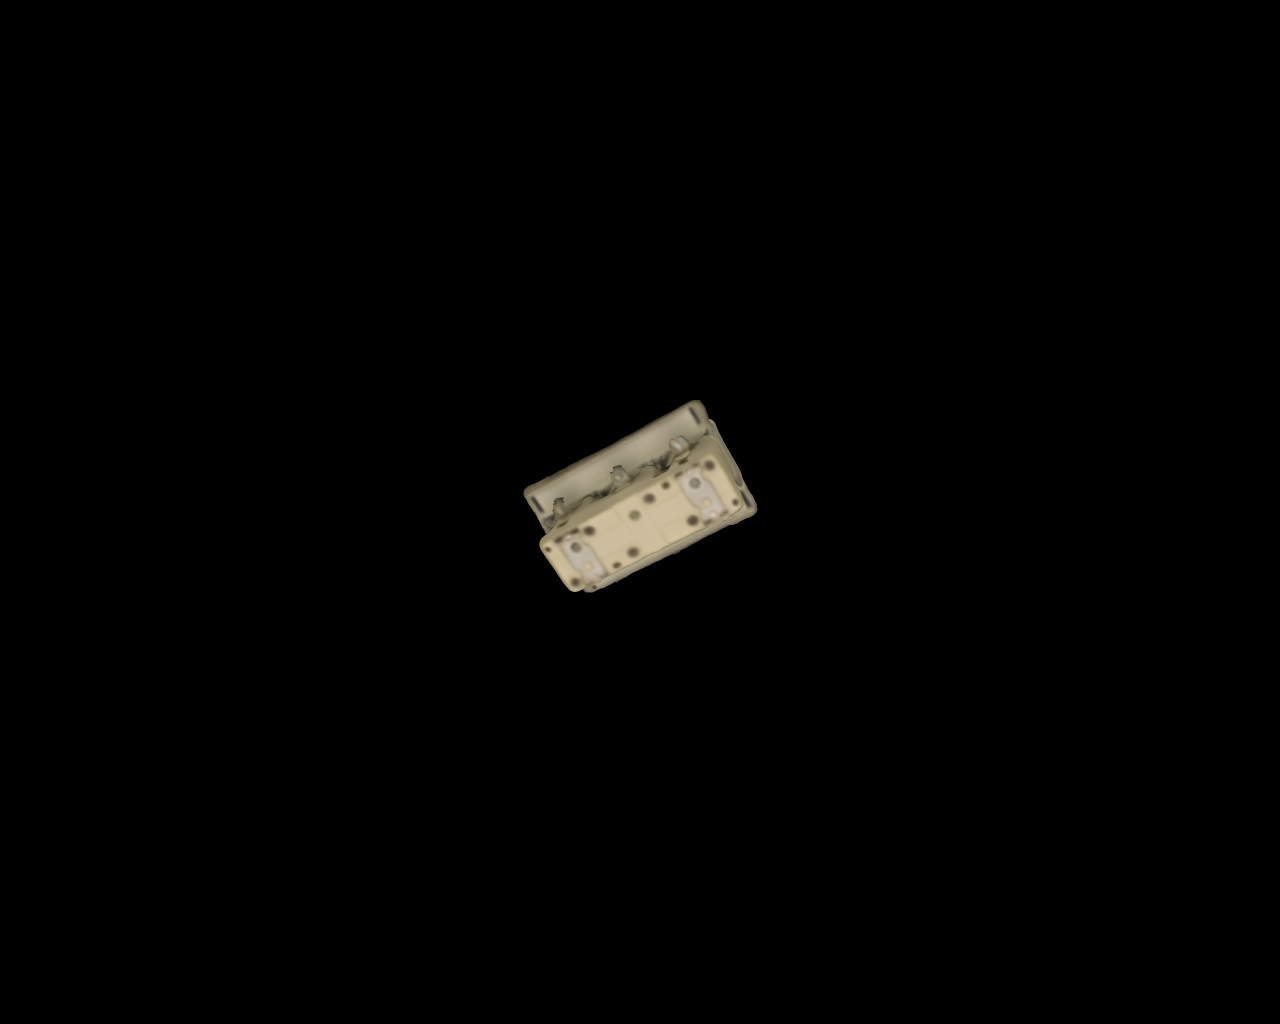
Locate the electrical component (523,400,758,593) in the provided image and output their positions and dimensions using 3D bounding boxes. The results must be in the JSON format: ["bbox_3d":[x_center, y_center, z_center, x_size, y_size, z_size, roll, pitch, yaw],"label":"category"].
[{"bbox_3d":[0.001,-0.003,0.650,0.121,0.078,0.063,-26,21,11],"label":"electrical component"}]
